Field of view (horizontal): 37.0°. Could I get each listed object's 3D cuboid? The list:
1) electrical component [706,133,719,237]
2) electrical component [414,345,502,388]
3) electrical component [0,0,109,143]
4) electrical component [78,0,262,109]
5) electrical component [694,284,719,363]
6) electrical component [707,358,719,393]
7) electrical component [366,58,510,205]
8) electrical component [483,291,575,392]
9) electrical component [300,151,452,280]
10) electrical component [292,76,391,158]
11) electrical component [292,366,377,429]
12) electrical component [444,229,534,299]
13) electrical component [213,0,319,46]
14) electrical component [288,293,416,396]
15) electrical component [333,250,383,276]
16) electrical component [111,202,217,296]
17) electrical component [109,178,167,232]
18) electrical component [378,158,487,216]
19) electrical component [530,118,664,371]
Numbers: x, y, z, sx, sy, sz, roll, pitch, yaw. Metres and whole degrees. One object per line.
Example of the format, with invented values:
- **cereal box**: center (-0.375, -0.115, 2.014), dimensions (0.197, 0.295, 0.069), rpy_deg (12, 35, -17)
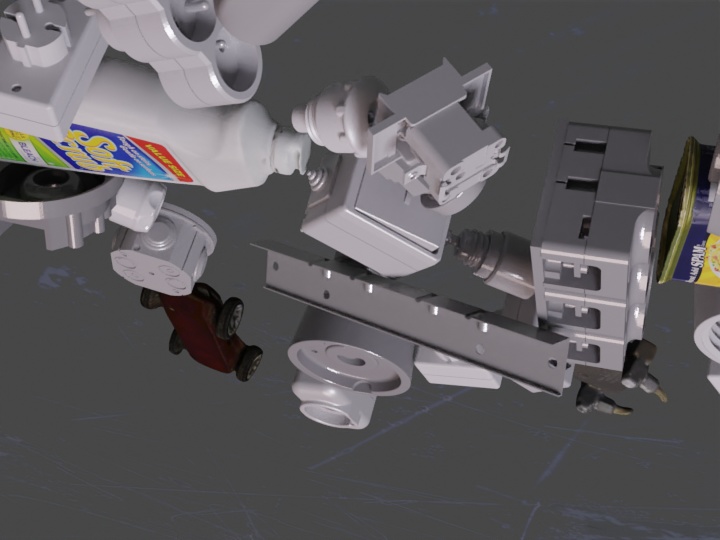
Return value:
- **electrical component**: center (0.208, -0.056, 0.527), dimensions (0.064, 0.099, 0.099), rpy_deg (15, 155, 18)
- **electrical component**: center (0.079, 0.059, 0.890), dimensions (0.066, 0.047, 0.076), rpy_deg (2, 151, 29)
- **electrical component**: center (-0.186, -0.132, 0.626), dimensions (0.047, 0.083, 0.075), rpy_deg (15, 154, 4)
- **electrical component**: center (-0.121, -0.142, 0.601), dimensions (0.074, 0.052, 0.138), rpy_deg (-1, 149, 32)
- **electrical component**: center (0.272, 0.034, 0.706), dimensions (0.108, 0.060, 0.108), rpy_deg (13, 154, 7)
- **electrical component**: center (0.306, 0.076, 0.784), dimensions (0.076, 0.047, 0.083), rpy_deg (-4, 147, 38)
- **electrical component**: center (0.046, -0.075, 0.602), dimensions (0.063, 0.081, 0.042), rpy_deg (53, 164, 20)
- **electrical component**: center (0.120, 0.044, 0.793), dimensions (0.047, 0.083, 0.076), rpy_deg (32, 151, -28)
- **electrical component**: center (0.010, -0.045, 0.704), dimensions (0.096, 0.061, 0.061), rpy_deg (28, 152, -25)
- **electrical component**: center (-0.013, -0.092, 0.649), dimensions (0.062, 0.048, 0.048), rpy_deg (5, 153, 38)
- **electrical component**: center (-0.024, 0.116, 1.053), dimensions (0.054, 0.059, 0.095), rpy_deg (3, 151, 27)
- **electrical component**: center (0.095, -0.009, 0.752), dimensions (0.078, 0.040, 0.040), rpy_deg (21, 154, -8)
- **electrical component**: center (-0.054, -0.158, 0.538), dimensions (0.079, 0.044, 0.077), rpy_deg (28, 152, -23)
- **electrical component**: center (-0.002, 0.058, 0.922), dimensions (0.108, 0.060, 0.108), rpy_deg (13, 155, 7)
- **electrical component**: center (0.000, 0.000, 0.802), dimensions (0.048, 0.062, 0.048), rpy_deg (13, 154, 7)
- **electrical component**: center (-0.161, -0.018, 0.876), dimensions (0.080, 0.051, 0.080), rpy_deg (14, 154, 7)
- **electrical component**: center (-0.183, -0.057, 0.821), dimensions (0.062, 0.043, 0.043), rpy_deg (22, 154, -8)
- **electrical component**: center (0.046, -0.066, 0.662), dimensions (0.055, 0.048, 0.066), rpy_deg (41, 146, -27)
- **electrical component**: center (0.147, -0.010, 0.659), dimensions (0.062, 0.089, 0.150), rpy_deg (9, 153, 17)
